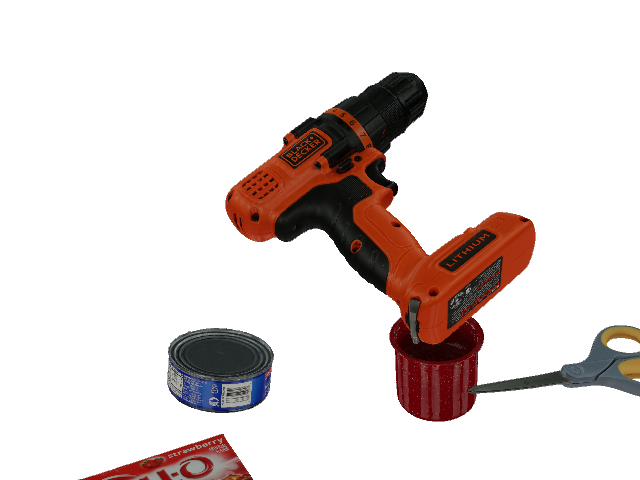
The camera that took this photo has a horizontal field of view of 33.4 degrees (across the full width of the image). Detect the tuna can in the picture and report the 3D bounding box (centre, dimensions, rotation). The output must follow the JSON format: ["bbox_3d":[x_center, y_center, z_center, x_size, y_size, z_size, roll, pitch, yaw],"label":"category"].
[{"bbox_3d":[-0.082,0.106,0.871,0.086,0.034,0.086,5,22,-2],"label":"tuna can"}]

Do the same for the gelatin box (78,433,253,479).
[{"bbox_3d":[-0.080,0.145,0.575,0.089,0.030,0.073,-14,27,-21],"label":"gelatin box"}]

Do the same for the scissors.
[{"bbox_3d":[0.209,0.099,0.878,0.201,0.016,0.096,4,30,-9],"label":"scissors"}]

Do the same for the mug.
[{"bbox_3d":[0.124,0.122,1.081,0.093,0.081,0.117,20,39,33],"label":"mug"}]

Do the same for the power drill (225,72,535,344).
[{"bbox_3d":[0.055,-0.028,0.743,0.184,0.057,0.188,-40,56,-20],"label":"power drill"}]
